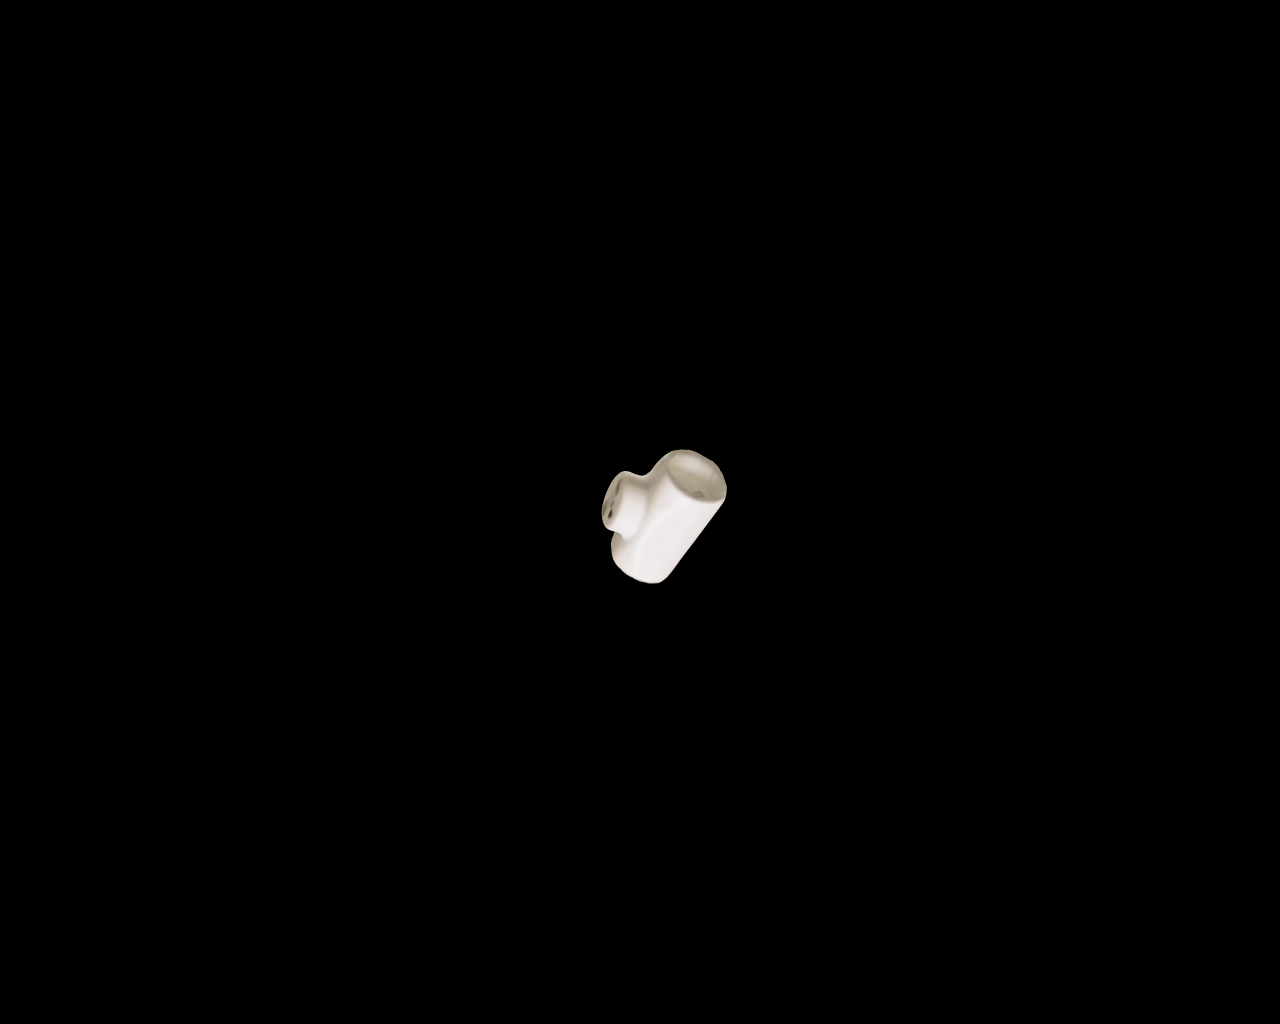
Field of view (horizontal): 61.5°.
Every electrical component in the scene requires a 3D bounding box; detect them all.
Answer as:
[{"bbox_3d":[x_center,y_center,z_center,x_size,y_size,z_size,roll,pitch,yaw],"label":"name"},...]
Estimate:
[{"bbox_3d":[0.001,-0.003,0.650,0.079,0.044,0.077,20,-50,-17],"label":"electrical component"}]
